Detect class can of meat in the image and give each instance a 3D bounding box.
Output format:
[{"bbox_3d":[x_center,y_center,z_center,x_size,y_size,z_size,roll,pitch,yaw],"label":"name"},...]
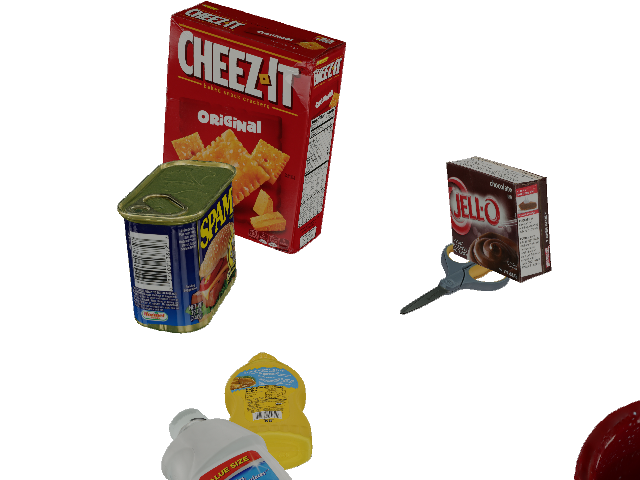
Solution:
[{"bbox_3d":[-0.091,0.003,0.714,0.057,0.084,0.102,5,25,12],"label":"can of meat"}]

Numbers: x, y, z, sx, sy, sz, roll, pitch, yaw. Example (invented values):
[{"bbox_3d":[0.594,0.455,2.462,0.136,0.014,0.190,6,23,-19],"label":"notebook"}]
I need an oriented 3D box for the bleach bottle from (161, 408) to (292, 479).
[{"bbox_3d":[-0.054,0.202,0.732,0.102,0.068,0.251,-18,35,-22],"label":"bleach bottle"}]

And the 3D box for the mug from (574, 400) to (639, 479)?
[{"bbox_3d":[0.141,0.115,0.362,0.117,0.081,0.093,5,37,8],"label":"mug"}]

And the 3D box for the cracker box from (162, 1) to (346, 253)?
[{"bbox_3d":[-0.073,-0.110,1.064,0.164,0.214,0.072,20,33,21],"label":"cracker box"}]

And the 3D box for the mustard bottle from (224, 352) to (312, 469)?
[{"bbox_3d":[-0.064,0.190,1.252,0.096,0.058,0.191,-4,28,-4],"label":"mustard bottle"}]

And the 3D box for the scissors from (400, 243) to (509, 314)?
[{"bbox_3d":[0.144,0.043,1.278,0.201,0.016,0.096,-10,40,-36],"label":"scissors"}]

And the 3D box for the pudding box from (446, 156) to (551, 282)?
[{"bbox_3d":[0.158,-0.022,0.953,0.039,0.090,0.114,-16,19,-23],"label":"pudding box"}]
